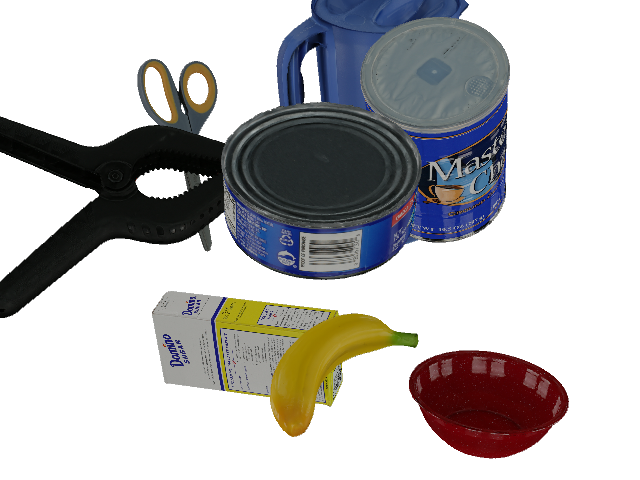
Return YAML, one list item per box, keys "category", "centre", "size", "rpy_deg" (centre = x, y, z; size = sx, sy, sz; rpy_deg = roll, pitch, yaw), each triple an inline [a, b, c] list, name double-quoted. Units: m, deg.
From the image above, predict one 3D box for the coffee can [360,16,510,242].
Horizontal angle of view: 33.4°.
- category: "coffee can"
  centre: [0.087, -0.079, 0.789]
  size: [0.103, 0.103, 0.140]
  rpy_deg: [0, -33, 9]

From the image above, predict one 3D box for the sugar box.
- category: "sugar box"
  centre: [-0.069, 0.103, 1.034]
  size: [0.176, 0.093, 0.048]
  rpy_deg: [8, 36, 16]

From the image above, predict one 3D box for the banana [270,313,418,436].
- category: "banana"
  centre: [0.006, 0.096, 0.845]
  size: [0.070, 0.037, 0.197]
  rpy_deg: [11, 23, 30]

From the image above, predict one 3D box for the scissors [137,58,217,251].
- category: "scissors"
  centre: [-0.125, -0.099, 1.109]
  size: [0.096, 0.202, 0.016]
  rpy_deg: [-32, 14, -32]

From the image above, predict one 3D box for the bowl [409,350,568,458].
- category: "bowl"
  centre: [0.169, 0.175, 1.094]
  size: [0.162, 0.055, 0.162]
  rpy_deg: [2, 24, -1]

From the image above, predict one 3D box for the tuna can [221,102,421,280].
- category: "tuna can"
  centre: [0.000, -0.022, 0.465]
  size: [0.086, 0.034, 0.086]
  rpy_deg: [1, 42, -1]

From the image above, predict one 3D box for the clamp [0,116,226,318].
- category: "clamp"
  centre: [-0.147, -0.026, 0.748]
  size: [0.209, 0.164, 0.036]
  rpy_deg: [-3, -29, -11]

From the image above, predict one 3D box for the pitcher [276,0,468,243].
- category: "pitcher"
  centre: [0.052, -0.116, 1.005]
  size: [0.149, 0.243, 0.144]
  rpy_deg: [9, 37, 15]
